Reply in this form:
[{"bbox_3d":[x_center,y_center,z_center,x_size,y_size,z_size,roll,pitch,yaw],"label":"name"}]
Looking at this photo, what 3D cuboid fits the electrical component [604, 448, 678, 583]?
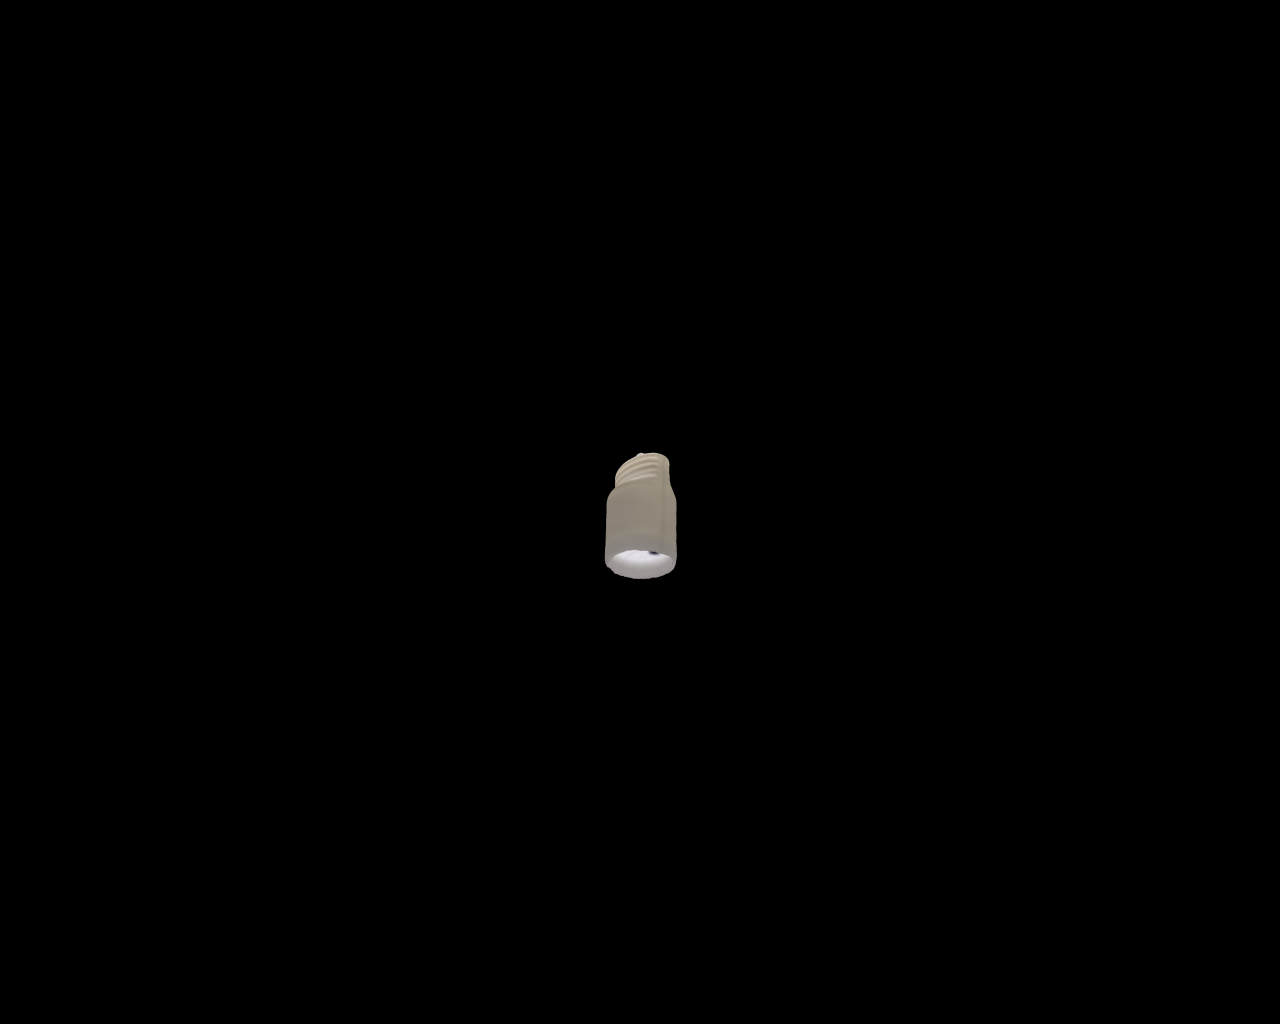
[{"bbox_3d":[0.001,-0.003,0.650,0.043,0.081,0.043,0,-30,0],"label":"electrical component"}]
